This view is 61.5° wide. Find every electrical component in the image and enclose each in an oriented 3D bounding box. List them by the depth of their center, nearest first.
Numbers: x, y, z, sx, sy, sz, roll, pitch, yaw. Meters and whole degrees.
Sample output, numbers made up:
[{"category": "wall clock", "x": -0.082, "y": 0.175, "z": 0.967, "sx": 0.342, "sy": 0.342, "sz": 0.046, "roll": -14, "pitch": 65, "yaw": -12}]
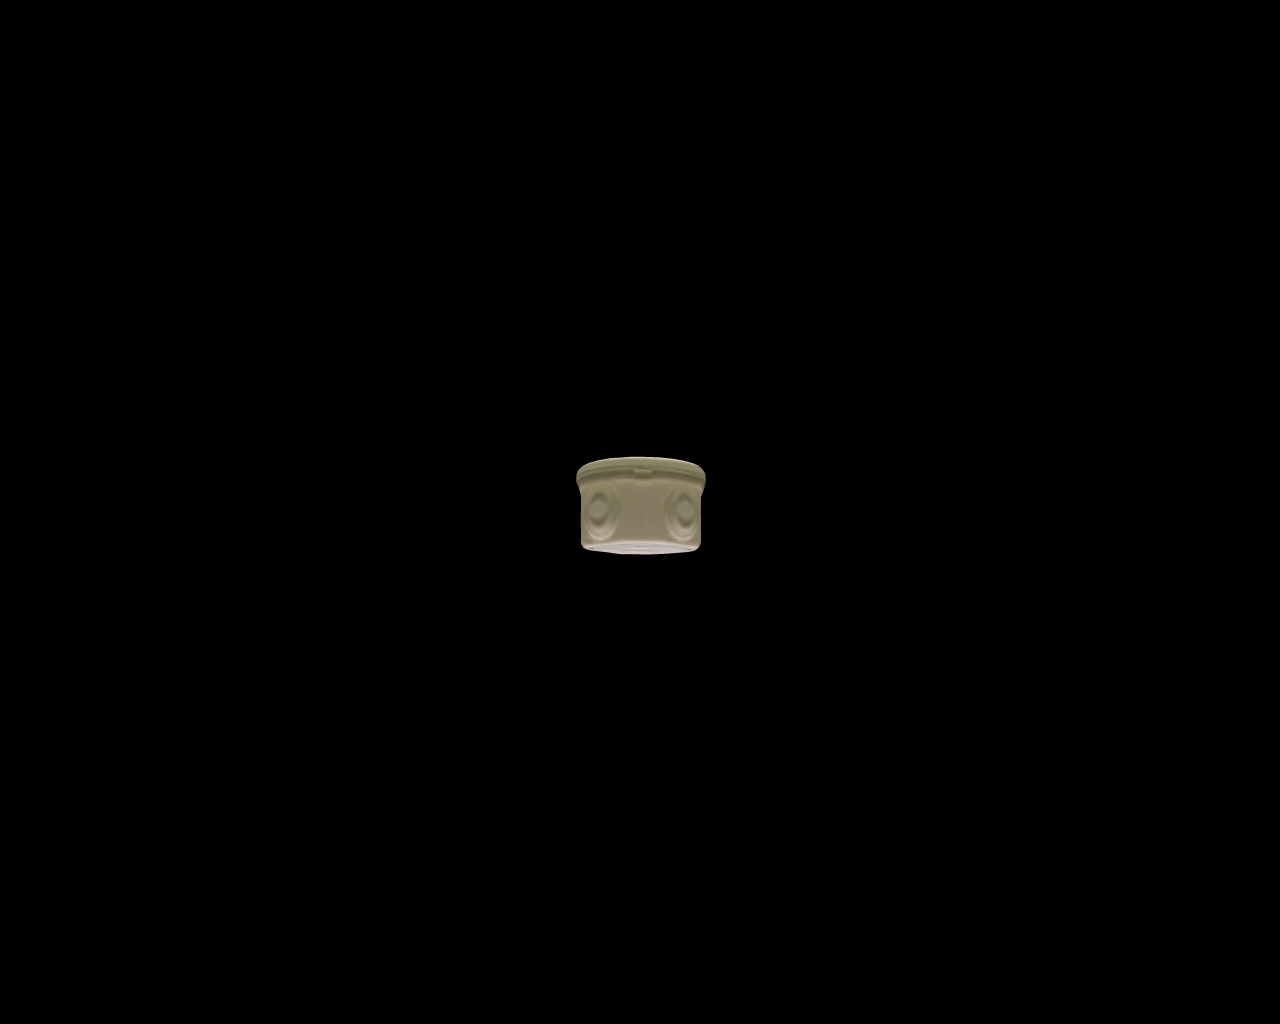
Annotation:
[{"category": "electrical component", "x": 0.001, "y": -0.003, "z": 0.650, "sx": 0.080, "sy": 0.051, "sz": 0.080, "roll": 0, "pitch": -8, "yaw": 0}]
